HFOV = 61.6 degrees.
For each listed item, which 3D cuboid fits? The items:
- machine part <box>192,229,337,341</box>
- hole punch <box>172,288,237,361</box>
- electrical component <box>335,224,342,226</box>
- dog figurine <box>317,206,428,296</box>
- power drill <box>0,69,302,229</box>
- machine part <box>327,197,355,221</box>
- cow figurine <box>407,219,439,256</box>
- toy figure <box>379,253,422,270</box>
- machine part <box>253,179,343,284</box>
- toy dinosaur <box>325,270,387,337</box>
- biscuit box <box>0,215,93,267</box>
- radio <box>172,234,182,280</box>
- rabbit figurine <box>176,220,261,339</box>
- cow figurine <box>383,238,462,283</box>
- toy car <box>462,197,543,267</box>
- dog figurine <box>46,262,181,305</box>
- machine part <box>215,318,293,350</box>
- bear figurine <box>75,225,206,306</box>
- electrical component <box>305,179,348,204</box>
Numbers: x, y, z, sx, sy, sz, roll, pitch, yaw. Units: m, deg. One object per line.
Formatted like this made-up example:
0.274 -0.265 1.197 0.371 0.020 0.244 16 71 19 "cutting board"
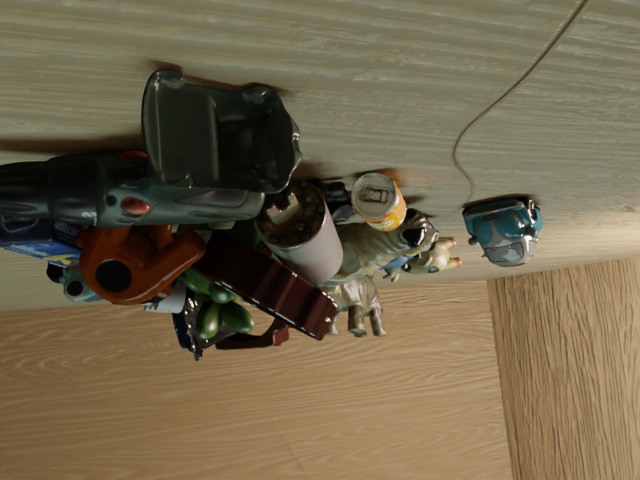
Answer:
-0.064 0.055 0.640 0.179 0.056 0.179 30 169 6 "machine part"
-0.226 0.136 0.999 0.092 0.142 0.116 6 -161 43 "hole punch"
0.000 -0.003 0.908 0.102 0.045 0.078 -6 170 10 "electrical component"
0.061 0.020 0.808 0.191 0.121 0.172 -12 173 -4 "dog figurine"
-0.127 -0.049 0.405 0.232 0.086 0.207 -1 167 -35 "power drill"
-0.019 -0.035 0.706 0.139 0.039 0.084 -6 177 -8 "machine part"
0.117 -0.001 0.935 0.167 0.068 0.098 -9 177 34 "cow figurine"
0.104 0.023 1.030 0.180 0.082 0.089 -10 168 19 "toy figure"
-0.018 -0.003 0.612 0.079 0.079 0.243 -6 162 8 "machine part"
0.054 0.112 1.190 0.105 0.198 0.471 -10 162 23 "toy dinosaur"
-0.302 -0.011 0.619 0.059 0.062 0.202 -5 172 -6 "biscuit box"
-0.162 0.028 0.939 0.230 0.073 0.131 -5 171 -12 "radio"
-0.142 0.065 0.799 0.121 0.159 0.170 -7 152 -18 "rabbit figurine"
0.224 0.050 1.267 0.127 0.085 0.195 -8 176 -23 "cow figurine"
0.299 -0.008 0.860 0.109 0.103 0.161 -9 169 33 "toy car"
-0.322 0.044 0.833 0.191 0.108 0.219 4 173 -22 "dog figurine"
-0.145 0.115 1.088 0.201 0.201 0.087 -8 175 21 "machine part"
-0.206 -0.001 0.645 0.132 0.120 0.196 -48 -168 11 "bear figurine"
-0.016 -0.053 0.634 0.094 0.021 0.063 -6 172 6 "electrical component"
